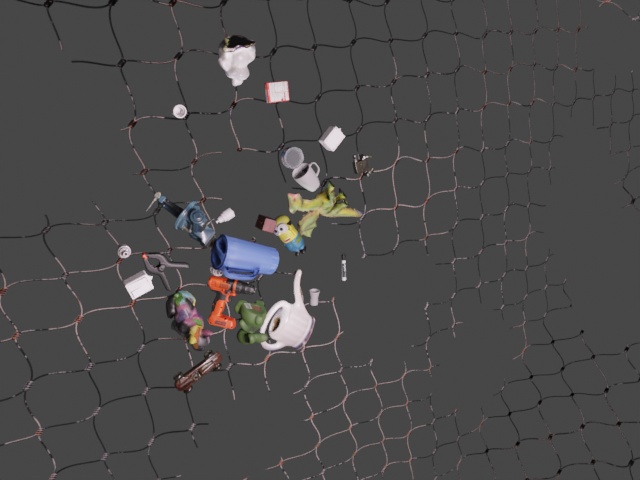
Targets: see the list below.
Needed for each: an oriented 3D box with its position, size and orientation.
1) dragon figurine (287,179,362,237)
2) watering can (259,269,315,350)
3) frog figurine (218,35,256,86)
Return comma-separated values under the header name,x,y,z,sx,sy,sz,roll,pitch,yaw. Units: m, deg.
name,x,y,z,sx,sy,sz,roll,pitch,yaw
dragon figurine,0.006,-0.106,2.105,0.241,0.124,0.404,-41,-38,10
watering can,-0.108,0.310,2.124,0.222,0.349,0.105,35,-6,-33
frog figurine,-0.291,-0.635,1.821,0.139,0.124,0.155,-36,-26,-27
